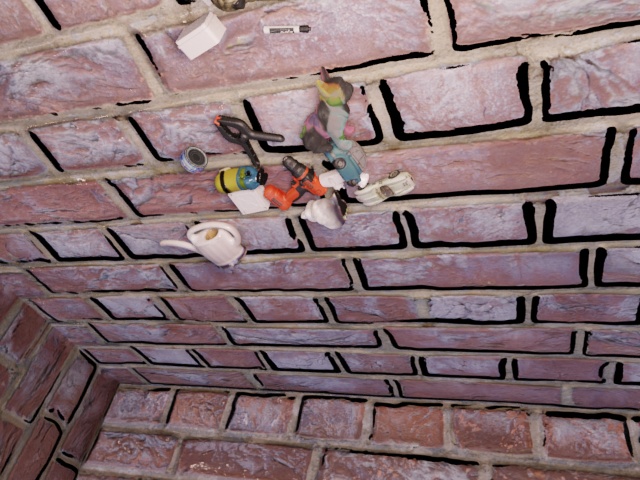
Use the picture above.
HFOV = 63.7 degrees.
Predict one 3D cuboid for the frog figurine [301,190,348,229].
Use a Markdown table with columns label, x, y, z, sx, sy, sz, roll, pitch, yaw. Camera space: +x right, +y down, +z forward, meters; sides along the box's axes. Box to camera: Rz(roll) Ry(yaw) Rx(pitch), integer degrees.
| label | x | y | z | sx | sy | sz | roll | pitch | yaw |
| --- | --- | --- | --- | --- | --- | --- | --- | --- | --- |
| frog figurine | 0.005 | -0.086 | 1.712 | 0.158 | 0.124 | 0.136 | -19 | -16 | 22 |

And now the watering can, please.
| label | x | y | z | sx | sy | sz | roll | pitch | yaw |
| --- | --- | --- | --- | --- | --- | --- | --- | --- | --- |
| watering can | -0.430 | 0.023 | 1.971 | 0.345 | 0.106 | 0.220 | -15 | -47 | 29 |
